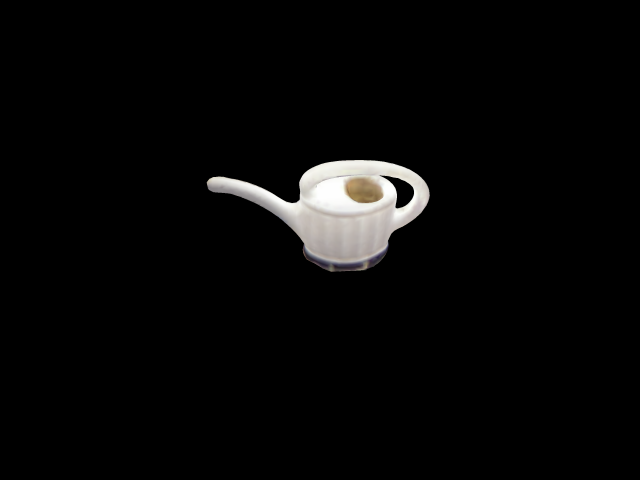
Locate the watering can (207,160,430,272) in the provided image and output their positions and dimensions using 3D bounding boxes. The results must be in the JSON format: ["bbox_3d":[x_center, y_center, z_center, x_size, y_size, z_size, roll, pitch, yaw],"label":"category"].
[{"bbox_3d":[0.003,-0.043,0.850,0.348,0.106,0.219,-2,-41,-2],"label":"watering can"}]
